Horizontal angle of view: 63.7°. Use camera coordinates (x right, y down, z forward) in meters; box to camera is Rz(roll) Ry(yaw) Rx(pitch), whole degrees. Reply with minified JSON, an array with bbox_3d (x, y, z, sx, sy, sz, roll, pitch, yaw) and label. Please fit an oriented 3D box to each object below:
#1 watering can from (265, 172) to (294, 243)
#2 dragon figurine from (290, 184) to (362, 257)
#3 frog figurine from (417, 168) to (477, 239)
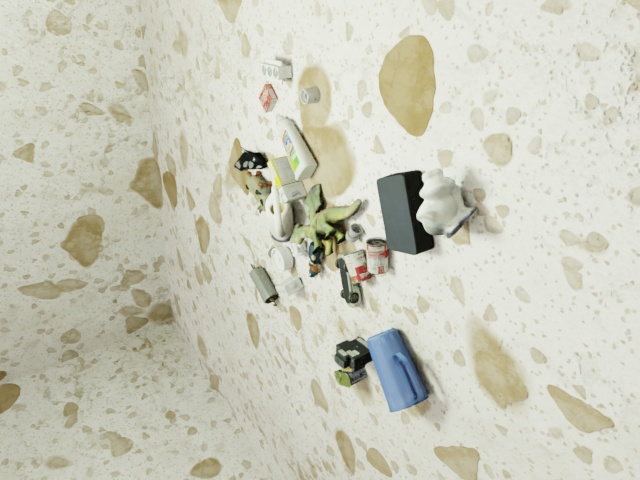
[{"bbox_3d":[-0.164,-0.137,2.053,0.104,0.356,0.219,-7,-41,-2],"label":"watering can"},{"bbox_3d":[0.006,-0.092,1.825,0.122,0.247,0.402,-1,-36,-38],"label":"dragon figurine"},{"bbox_3d":[0.296,-0.094,1.291,0.138,0.159,0.122,-39,1,-3],"label":"frog figurine"}]
